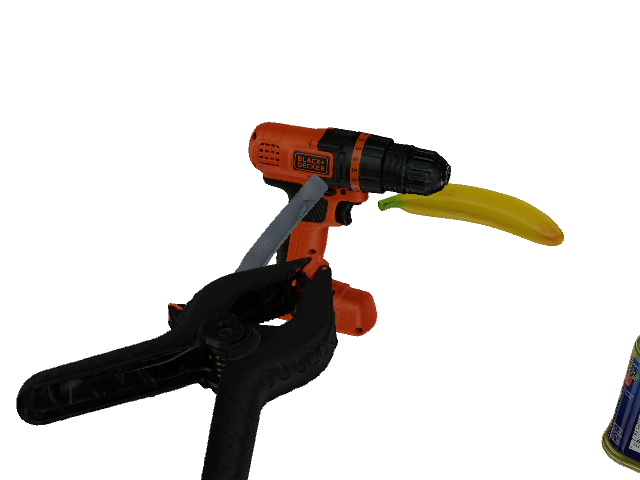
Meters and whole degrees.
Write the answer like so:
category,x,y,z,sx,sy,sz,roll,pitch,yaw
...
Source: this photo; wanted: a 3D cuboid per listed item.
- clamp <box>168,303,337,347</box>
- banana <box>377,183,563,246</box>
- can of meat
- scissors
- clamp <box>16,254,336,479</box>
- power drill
category,x,y,z,sx,sy,sz,roll,pitch,yaw
clamp,-0.107,0.120,1.263,0.210,0.036,0.164,15,23,26
banana,0.163,-0.029,1.120,0.198,0.037,0.069,10,39,24
can of meat,0.229,0.090,0.692,0.057,0.084,0.101,22,37,24
scissors,-0.062,0.037,0.728,0.016,0.202,0.096,38,2,0
clamp,-0.041,0.063,0.502,0.120,0.039,0.171,34,49,29
power drill,0.021,-0.010,0.974,0.185,0.188,0.057,12,23,19
